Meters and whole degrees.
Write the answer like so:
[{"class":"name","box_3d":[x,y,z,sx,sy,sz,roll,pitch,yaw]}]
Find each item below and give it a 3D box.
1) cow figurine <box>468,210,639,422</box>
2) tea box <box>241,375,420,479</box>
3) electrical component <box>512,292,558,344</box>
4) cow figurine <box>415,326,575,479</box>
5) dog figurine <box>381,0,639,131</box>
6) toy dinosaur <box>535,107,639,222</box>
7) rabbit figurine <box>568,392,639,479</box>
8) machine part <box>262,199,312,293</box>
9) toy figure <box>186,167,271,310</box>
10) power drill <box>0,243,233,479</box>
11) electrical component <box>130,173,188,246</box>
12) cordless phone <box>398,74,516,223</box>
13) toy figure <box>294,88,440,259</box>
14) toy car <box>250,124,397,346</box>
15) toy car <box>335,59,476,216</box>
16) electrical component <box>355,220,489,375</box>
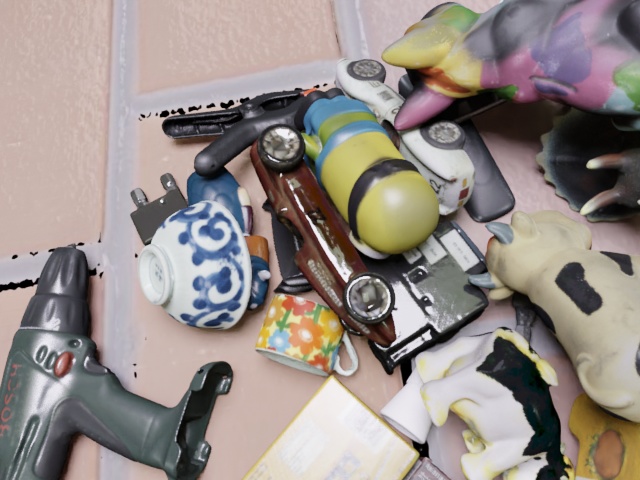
[{"class":"cow figurine","box_3d":[0.195,0.045,0.400,0.127,0.085,0.195,2,36,-8]},{"class":"tea box","box_3d":[-0.008,0.208,0.439,0.098,0.068,0.169,40,80,18]},{"class":"electrical component","box_3d":[0.220,0.048,0.489,0.078,0.045,0.102,-6,63,35]},{"class":"cow figurine","box_3d":[0.153,0.148,0.416,0.098,0.068,0.167,-31,100,15]},{"class":"dog figurine","box_3d":[0.163,-0.138,0.420,0.219,0.108,0.192,-19,51,4]},{"class":"toy dinosaur","box_3d":[0.305,-0.175,0.527,0.192,0.131,0.405,0,64,6]},{"class":"rabbit figurine","box_3d":[0.289,0.182,0.387,0.173,0.162,0.122,25,61,-4]},{"class":"machine part","box_3d":[-0.030,-0.017,0.528,0.039,0.084,0.139,-3,79,-29]},{"class":"toy figure","box_3d":[-0.085,-0.002,0.532,0.058,0.064,0.154,-9,67,-43]},{"class":"power drill","box_3d":[-0.190,0.124,0.486,0.207,0.086,0.232,11,73,6]},{"class":"electrical component","box_3d":[-0.163,-0.023,0.567,0.063,0.021,0.094,-28,69,-5]},{"class":"cordless phone","box_3d":[0.176,-0.121,0.546,0.147,0.088,0.184,-24,80,-1]},{"class":"toy figure","box_3d":[0.034,-0.064,0.470,0.082,0.089,0.180,-28,64,3]},{"class":"toy car","box_3d":[-0.001,-0.001,0.436,0.053,0.089,0.202,-26,77,-11]},{"class":"toy car","box_3d":[0.074,-0.107,0.528,0.056,0.073,0.202,-30,58,-17]},{"class":"electrical component","box_3d":[0.087,0.041,0.497,0.134,0.058,0.115,-30,71,-5]}]
